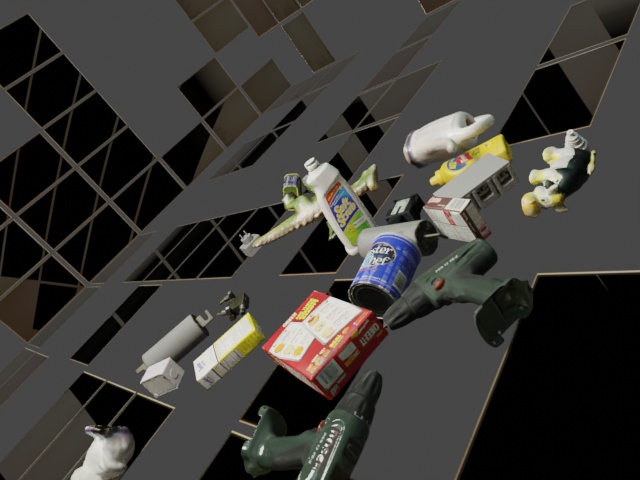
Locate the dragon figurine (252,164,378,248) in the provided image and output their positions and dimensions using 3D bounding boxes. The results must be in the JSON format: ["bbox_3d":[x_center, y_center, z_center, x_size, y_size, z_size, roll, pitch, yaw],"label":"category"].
[{"bbox_3d":[0.004,-0.073,1.454,0.412,0.120,0.245,-43,31,-8],"label":"dragon figurine"}]

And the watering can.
[{"bbox_3d":[0.305,-0.246,1.281,0.222,0.103,0.353,-17,11,39],"label":"watering can"}]

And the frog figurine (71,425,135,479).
[{"bbox_3d":[-0.472,0.492,1.124,0.136,0.122,0.162,-11,70,34],"label":"frog figurine"}]
